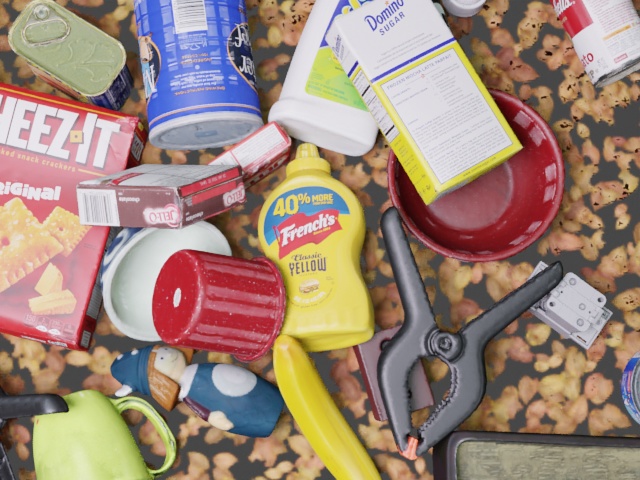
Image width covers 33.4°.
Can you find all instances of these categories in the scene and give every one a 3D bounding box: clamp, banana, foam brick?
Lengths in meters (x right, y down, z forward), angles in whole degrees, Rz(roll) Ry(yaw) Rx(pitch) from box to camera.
[{"bbox_3d":[-0.285,0.166,0.905,0.172,0.039,0.120,17,89,37],"label":"clamp"},{"bbox_3d":[0.008,0.158,0.925,0.037,0.070,0.197,-40,107,-27],"label":"banana"},{"bbox_3d":[0.115,0.087,0.914,0.164,0.036,0.210,11,82,1],"label":"clamp"},{"bbox_3d":[0.064,0.117,0.952,0.053,0.051,0.078,-17,83,-5],"label":"foam brick"}]

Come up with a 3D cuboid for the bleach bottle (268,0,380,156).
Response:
[{"bbox_3d":[0.033,-0.210,0.989,0.102,0.068,0.251,18,78,-12],"label":"bleach bottle"}]

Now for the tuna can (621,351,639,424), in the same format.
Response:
[{"bbox_3d":[0.319,0.135,0.969,0.086,0.034,0.086,0,82,-2],"label":"tuna can"}]

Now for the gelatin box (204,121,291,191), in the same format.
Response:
[{"bbox_3d":[-0.068,-0.066,0.963,0.089,0.073,0.030,-34,85,-7],"label":"gelatin box"}]

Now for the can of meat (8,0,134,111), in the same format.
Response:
[{"bbox_3d":[-0.221,-0.162,0.965,0.102,0.084,0.057,32,82,2],"label":"can of meat"}]

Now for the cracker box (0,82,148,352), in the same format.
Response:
[{"bbox_3d":[-0.261,-0.023,0.950,0.164,0.072,0.213,14,81,-1],"label":"cracker box"}]

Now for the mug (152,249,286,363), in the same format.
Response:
[{"bbox_3d":[-0.095,0.058,0.905,0.081,0.117,0.093,12,56,-37],"label":"mug"}]

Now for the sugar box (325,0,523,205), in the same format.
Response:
[{"bbox_3d":[0.089,-0.129,0.930,0.093,0.048,0.176,-28,82,-17],"label":"sugar box"}]

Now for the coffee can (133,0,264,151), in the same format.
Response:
[{"bbox_3d":[-0.110,-0.161,0.960,0.102,0.103,0.140,-8,82,-4],"label":"coffee can"}]

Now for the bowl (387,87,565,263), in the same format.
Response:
[{"bbox_3d":[0.138,-0.056,0.978,0.162,0.055,0.162,0,82,-2],"label":"bowl"}]

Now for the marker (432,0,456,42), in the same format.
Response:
[{"bbox_3d":[0.115,-0.192,0.998,0.020,0.020,0.121,-13,64,-4],"label":"marker"}]

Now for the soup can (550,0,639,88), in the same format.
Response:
[{"bbox_3d":[0.265,-0.203,0.998,0.068,0.068,0.102,-25,84,-6],"label":"soup can"}]

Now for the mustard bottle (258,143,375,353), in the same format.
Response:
[{"bbox_3d":[-0.006,0.001,0.950,0.096,0.058,0.191,-9,65,13],"label":"mustard bottle"}]

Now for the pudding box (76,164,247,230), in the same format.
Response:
[{"bbox_3d":[-0.132,-0.037,0.887,0.114,0.089,0.039,5,107,32],"label":"pudding box"}]
